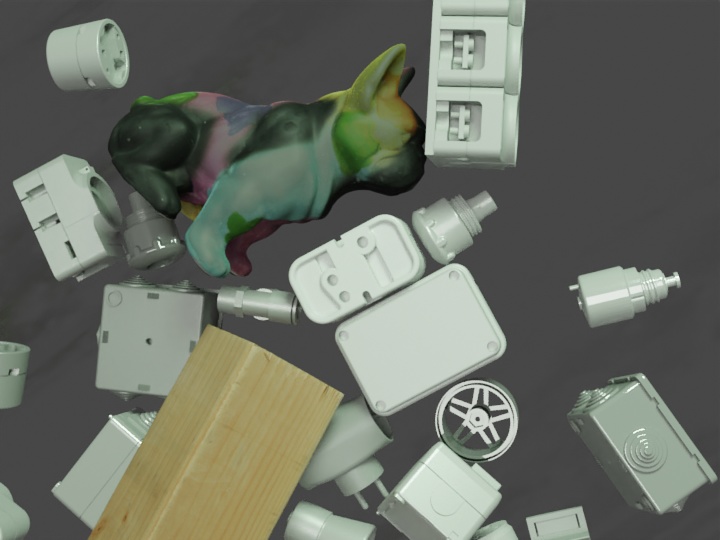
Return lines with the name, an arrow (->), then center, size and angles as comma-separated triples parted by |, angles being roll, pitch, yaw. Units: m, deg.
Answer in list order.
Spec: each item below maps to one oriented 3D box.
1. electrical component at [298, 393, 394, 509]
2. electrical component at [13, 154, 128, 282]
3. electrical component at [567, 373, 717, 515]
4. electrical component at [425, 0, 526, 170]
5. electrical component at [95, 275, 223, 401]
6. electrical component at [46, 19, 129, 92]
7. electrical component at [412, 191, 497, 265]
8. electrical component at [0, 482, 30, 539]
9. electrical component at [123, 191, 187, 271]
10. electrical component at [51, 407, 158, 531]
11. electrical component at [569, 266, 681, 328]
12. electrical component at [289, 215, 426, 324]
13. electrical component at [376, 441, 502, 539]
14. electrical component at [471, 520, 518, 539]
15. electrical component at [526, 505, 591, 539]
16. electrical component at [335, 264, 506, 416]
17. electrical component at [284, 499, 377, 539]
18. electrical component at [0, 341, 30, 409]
electrical component -> -0.008, 0.147, 0.831 | 0.077, 0.043, 0.079 | -32, 93, 10
electrical component -> -0.229, -0.043, 0.869 | 0.056, 0.050, 0.089 | -26, 85, 9
electrical component -> 0.197, 0.125, 0.768 | 0.048, 0.099, 0.099 | -34, 83, -5
electrical component -> 0.088, -0.153, 0.795 | 0.062, 0.089, 0.150 | 3, 90, 10
electrical component -> -0.160, 0.056, 0.856 | 0.100, 0.048, 0.099 | 5, 90, 10
electrical component -> -0.220, -0.171, 0.868 | 0.047, 0.055, 0.055 | -5, 88, 14
electrical component -> 0.074, -0.037, 0.820 | 0.062, 0.048, 0.048 | -32, 84, 1
electrical component -> -0.323, 0.200, 0.877 | 0.095, 0.059, 0.053 | 35, 95, 9
electrical component -> -0.169, -0.033, 0.863 | 0.048, 0.048, 0.062 | -21, 79, 9
electrical component -> -0.183, 0.155, 0.852 | 0.061, 0.062, 0.096 | 39, 96, 8
electrical component -> 0.197, 0.017, 0.798 | 0.078, 0.040, 0.040 | -14, 87, 9
electrical component -> 0.000, 0.000, 0.824 | 0.095, 0.059, 0.053 | -28, 85, 8
electrical component -> 0.058, 0.173, 0.801 | 0.062, 0.096, 0.061 | 41, 68, 8
electrical component -> 0.105, 0.223, 0.809 | 0.045, 0.045, 0.055 | -28, 84, 9
electrical component -> 0.153, 0.215, 0.791 | 0.042, 0.064, 0.081 | -14, 86, 10
electrical component -> 0.047, 0.053, 0.816 | 0.113, 0.057, 0.078 | -29, 84, 8
electrical component -> -0.025, 0.206, 0.835 | 0.065, 0.044, 0.044 | 22, 93, 14
electrical component -> -0.300, 0.085, 0.879 | 0.055, 0.055, 0.047 | 8, 94, 10
